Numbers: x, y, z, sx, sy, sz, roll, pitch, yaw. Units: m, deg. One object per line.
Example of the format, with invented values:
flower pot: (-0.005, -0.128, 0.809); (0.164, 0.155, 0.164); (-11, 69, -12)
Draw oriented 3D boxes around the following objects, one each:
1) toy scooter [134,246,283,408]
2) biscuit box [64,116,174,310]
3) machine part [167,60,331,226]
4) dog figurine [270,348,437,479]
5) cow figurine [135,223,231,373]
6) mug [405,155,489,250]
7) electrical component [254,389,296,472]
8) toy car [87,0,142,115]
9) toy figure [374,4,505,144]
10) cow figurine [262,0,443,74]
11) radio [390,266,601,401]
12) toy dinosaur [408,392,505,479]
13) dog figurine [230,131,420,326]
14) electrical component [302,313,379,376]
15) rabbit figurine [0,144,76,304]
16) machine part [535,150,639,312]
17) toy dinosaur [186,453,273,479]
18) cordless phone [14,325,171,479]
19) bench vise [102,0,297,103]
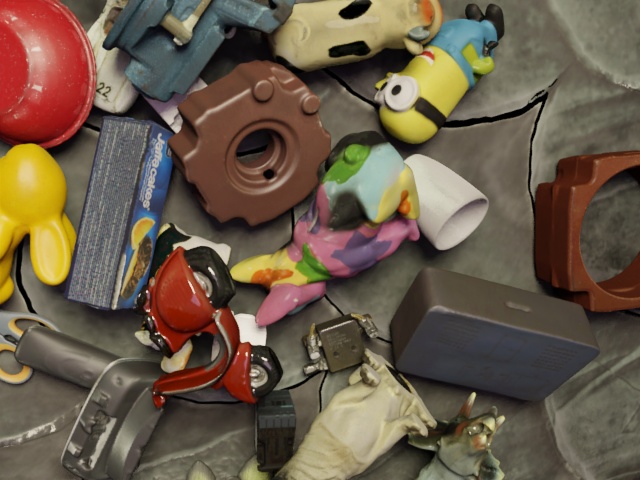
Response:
toy scooter: (-0.134, 0.104, 0.560); (0.135, 0.075, 0.183); (-27, 97, 2)
biscuit box: (-0.211, -0.029, 0.579); (0.063, 0.059, 0.202); (11, 87, 13)
machine part: (-0.071, -0.098, 0.583); (0.179, 0.056, 0.179); (-18, 132, -22)
dog figurine: (0.030, 0.239, 0.650); (0.190, 0.172, 0.121); (-45, 69, 8)
cow figurine: (-0.171, 0.070, 0.624); (0.098, 0.068, 0.167); (21, 92, -8)
mug: (0.139, -0.048, 0.652); (0.081, 0.109, 0.107); (-39, 61, 2)
electrical component: (-0.057, 0.215, 0.668); (0.048, 0.075, 0.119); (2, 96, -11)
toy car: (-0.197, -0.233, 0.575); (0.073, 0.056, 0.201); (26, 94, -13)
toy figure: (0.145, -0.193, 0.635); (0.180, 0.082, 0.089); (-44, 102, -4)
cow figurine: (0.039, -0.232, 0.584); (0.195, 0.127, 0.085); (-12, 104, -6)
radio: (0.211, 0.123, 0.676); (0.230, 0.073, 0.131); (15, 130, -10)
toy dinosaur: (0.175, 0.381, 0.694); (0.192, 0.131, 0.404); (-30, 117, -41)
dog figurine: (-0.001, -0.002, 0.599); (0.219, 0.191, 0.109); (-34, 61, -7)
electrical component: (0.024, 0.129, 0.682); (0.102, 0.045, 0.078); (-12, 100, -9)
rabbit figurine: (-0.327, -0.015, 0.554); (0.162, 0.122, 0.173); (43, 89, -19)
machine part: (0.392, -0.015, 0.708); (0.201, 0.087, 0.201); (-6, 99, -10)
toy dinosaur: (-0.070, 0.376, 0.677); (0.471, 0.105, 0.198); (7, 94, -23)
cordless phone: (-0.275, 0.188, 0.618); (0.184, 0.089, 0.146); (26, 94, -10)
bench vise: (-0.145, -0.253, 0.478); (0.240, 0.129, 0.223); (34, 117, -25)
